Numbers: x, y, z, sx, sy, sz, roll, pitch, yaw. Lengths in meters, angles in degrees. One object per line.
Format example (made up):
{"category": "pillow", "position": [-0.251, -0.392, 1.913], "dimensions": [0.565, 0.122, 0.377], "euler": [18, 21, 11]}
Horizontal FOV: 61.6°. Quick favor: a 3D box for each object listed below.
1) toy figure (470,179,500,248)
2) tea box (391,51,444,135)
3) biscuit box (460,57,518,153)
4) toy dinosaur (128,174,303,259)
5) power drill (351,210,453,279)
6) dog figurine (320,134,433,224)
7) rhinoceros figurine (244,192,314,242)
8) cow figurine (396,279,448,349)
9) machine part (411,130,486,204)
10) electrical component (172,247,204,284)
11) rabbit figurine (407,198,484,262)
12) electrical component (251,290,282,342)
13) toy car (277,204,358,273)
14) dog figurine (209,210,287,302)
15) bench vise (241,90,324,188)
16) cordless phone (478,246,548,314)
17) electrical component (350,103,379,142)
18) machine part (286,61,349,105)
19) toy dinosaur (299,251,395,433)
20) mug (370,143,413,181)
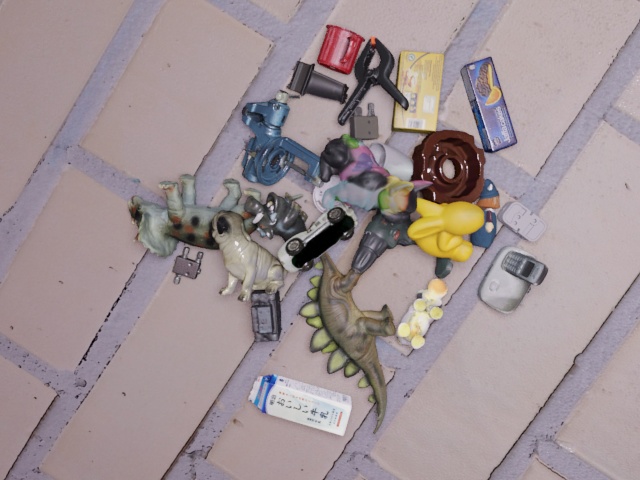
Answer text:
{"category": "toy figure", "position": [0.375, -0.060, 1.215], "dimensions": [0.058, 0.064, 0.154], "euler": [8, 93, -39]}
{"category": "tea box", "position": [0.216, -0.326, 1.198], "dimensions": [0.098, 0.068, 0.169], "euler": [7, 94, 2]}
{"category": "biscuit box", "position": [0.375, -0.297, 1.195], "dimensions": [0.063, 0.059, 0.202], "euler": [-18, 94, 5]}
{"category": "toy dinosaur", "position": [-0.250, -0.042, 1.230], "dimensions": [0.405, 0.131, 0.192], "euler": [8, 112, -5]}
{"category": "power drill", "position": [0.197, 0.010, 1.200], "dimensions": [0.207, 0.086, 0.232], "euler": [25, 72, 0]}
{"category": "dog figurine", "position": [0.114, -0.127, 1.089], "dimensions": [0.219, 0.108, 0.191], "euler": [0, 93, 41]}
{"category": "rhinoceros figurine", "position": [-0.089, -0.046, 1.194], "dimensions": [0.112, 0.073, 0.190], "euler": [-46, 136, 6]}
{"category": "cow figurine", "position": [0.235, 0.169, 1.236], "dimensions": [0.068, 0.098, 0.167], "euler": [34, 77, 5]}
{"category": "machine part", "position": [0.283, -0.157, 1.187], "dimensions": [0.179, 0.056, 0.179], "euler": [0, 91, -21]}
{"category": "electrical component", "position": [-0.316, 0.066, 1.283], "dimensions": [0.063, 0.021, 0.094], "euler": [20, 95, 1]}
{"category": "rabbit figurine", "position": [0.260, -0.038, 1.095], "dimensions": [0.162, 0.173, 0.122], "euler": [16, 75, -12]}
{"category": "electrical component", "position": [-0.121, 0.169, 1.225], "dimensions": [0.058, 0.134, 0.114], "euler": [-6, 96, 1]}
{"category": "toy car", "position": [-0.002, -0.004, 1.196], "dimensions": [0.202, 0.056, 0.073], "euler": [-38, 130, -6]}
{"category": "dog figurine", "position": [-0.151, 0.021, 1.182], "dimensions": [0.121, 0.172, 0.190], "euler": [5, 105, 36]}
{"category": "bench vise", "position": [-0.075, -0.202, 1.183], "dimensions": [0.241, 0.129, 0.223], "euler": [36, 105, 24]}
{"category": "cordless phone", "position": [0.429, 0.097, 1.164], "dimensions": [0.089, 0.184, 0.146], "euler": [27, 96, -4]}
{"category": "electrical component", "position": [0.090, -0.257, 1.225], "dimensions": [0.078, 0.045, 0.102], "euler": [-12, 98, -24]}
{"category": "machine part", "position": [0.000, -0.353, 1.223], "dimensions": [0.139, 0.039, 0.084], "euler": [24, 90, 3]}
{"category": "toy dinosaur", "position": [0.073, 0.206, 1.238], "dimensions": [0.199, 0.105, 0.471], "euler": [-28, 84, 13]}
{"category": "mug", "position": [0.156, -0.171, 1.206], "dimensions": [0.107, 0.110, 0.080], "euler": [15, 124, -32]}
